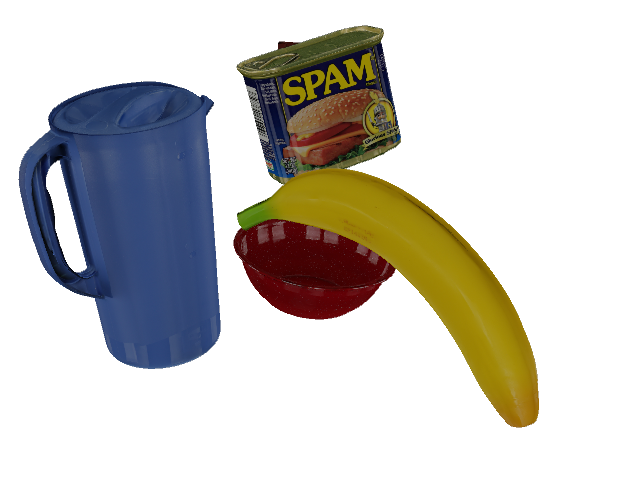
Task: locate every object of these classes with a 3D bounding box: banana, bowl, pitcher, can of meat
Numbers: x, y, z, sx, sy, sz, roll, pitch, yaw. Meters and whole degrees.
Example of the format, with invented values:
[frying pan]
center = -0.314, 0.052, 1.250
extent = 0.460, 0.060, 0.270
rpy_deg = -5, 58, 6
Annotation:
[banana]
center = 0.050, 0.017, 0.578
extent = 0.198, 0.070, 0.037
rpy_deg = 37, 24, 13
[bowl]
center = -0.008, 0.032, 1.053
extent = 0.162, 0.055, 0.162
rpy_deg = 7, 25, -4
[pitcher]
center = -0.163, -0.008, 0.945
extent = 0.149, 0.243, 0.145
rpy_deg = -3, 26, 4
[can of meat]
center = 0.002, -0.095, 0.747
extent = 0.102, 0.084, 0.057
rpy_deg = -21, 22, -17

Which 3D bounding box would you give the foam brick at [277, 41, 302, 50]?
[foam brick]
center = -0.004, -0.181, 1.118
extent = 0.078, 0.051, 0.053
rpy_deg = 1, 11, -10
